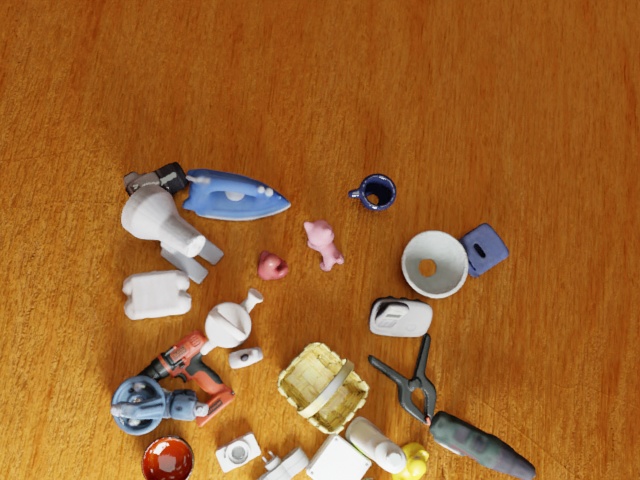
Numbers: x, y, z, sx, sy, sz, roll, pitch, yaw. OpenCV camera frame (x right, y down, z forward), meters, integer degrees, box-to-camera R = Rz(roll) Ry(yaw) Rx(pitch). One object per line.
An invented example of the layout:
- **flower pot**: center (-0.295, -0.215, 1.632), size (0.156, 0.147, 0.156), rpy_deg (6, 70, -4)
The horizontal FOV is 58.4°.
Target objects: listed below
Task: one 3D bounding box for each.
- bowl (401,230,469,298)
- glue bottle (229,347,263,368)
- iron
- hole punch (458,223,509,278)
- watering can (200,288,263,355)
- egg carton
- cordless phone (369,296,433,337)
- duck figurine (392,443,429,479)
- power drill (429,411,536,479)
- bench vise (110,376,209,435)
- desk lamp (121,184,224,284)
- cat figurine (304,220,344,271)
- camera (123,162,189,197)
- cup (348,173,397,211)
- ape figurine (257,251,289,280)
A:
- **bowl**: center (0.274, 0.063, 1.412), size (0.167, 0.074, 0.167), rpy_deg (1, 79, -7)
- **glue bottle**: center (-0.165, 0.260, 1.268), size (0.078, 0.173, 0.037), rpy_deg (-16, 82, -10)
- **iron**: center (-0.192, -0.115, 1.349), size (0.258, 0.141, 0.119), rpy_deg (6, 79, -6)
- **hole punch**: center (0.399, 0.027, 1.427), size (0.101, 0.091, 0.108), rpy_deg (-36, 86, -12)
- **watering can**: center (-0.199, 0.181, 1.267), size (0.101, 0.194, 0.173), rpy_deg (21, 78, -3)
- **egg carton**: center (-0.374, 0.124, 1.318), size (0.150, 0.069, 0.107), rpy_deg (-7, 81, -9)
- **cordless phone**: center (0.197, 0.175, 1.325), size (0.147, 0.185, 0.094), rpy_deg (3, 79, -7)
- **duck figurine**: center (0.213, 0.521, 1.314), size (0.077, 0.086, 0.105), rpy_deg (38, 77, 1)
- **power drill**: center (0.340, 0.453, 1.281), size (0.229, 0.208, 0.076), rpy_deg (28, 77, -2)
- **bench vise**: center (-0.347, 0.340, 1.205), size (0.207, 0.219, 0.121), rpy_deg (-11, 81, -9)
- **desk lamp**: center (-0.322, -0.014, 1.277), size (0.203, 0.213, 0.118), rpy_deg (37, 77, 1)
- **cat figurine**: center (0.013, 0.005, 1.366), size (0.067, 0.117, 0.128), rpy_deg (-32, 85, -12)
- **camera**: center (-0.373, -0.116, 1.346), size (0.137, 0.100, 0.143), rpy_deg (-32, 85, -12)
- **cup**: center (0.122, -0.108, 1.413), size (0.118, 0.095, 0.092), rpy_deg (-5, 80, -8)
- **ape figurine**: center (-0.114, 0.057, 1.353), size (0.076, 0.092, 0.078), rpy_deg (-31, 85, -12)
